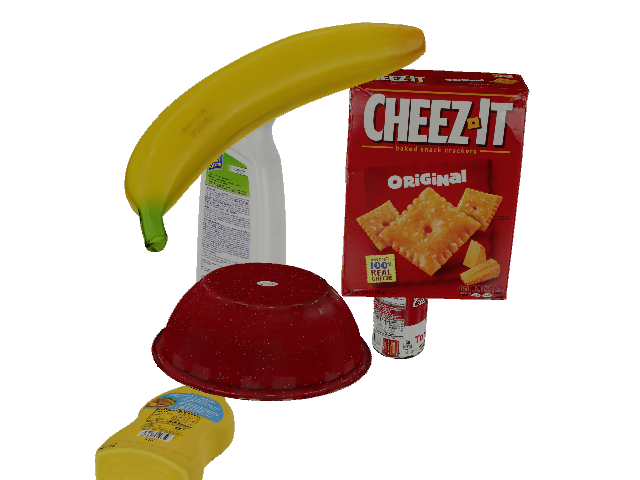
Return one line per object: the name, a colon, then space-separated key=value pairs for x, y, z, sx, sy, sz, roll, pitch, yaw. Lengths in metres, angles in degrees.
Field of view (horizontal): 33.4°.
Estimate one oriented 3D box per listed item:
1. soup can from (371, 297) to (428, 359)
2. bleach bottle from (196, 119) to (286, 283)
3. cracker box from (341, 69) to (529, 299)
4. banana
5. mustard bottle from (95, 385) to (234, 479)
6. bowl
soup can: x=0.097 y=0.086 z=1.305 sx=0.068 sy=0.102 sz=0.068 roll=0 pitch=30 yaw=0
bleach bottle: x=-0.076 y=-0.050 z=1.106 sx=0.103 sy=0.251 sz=0.068 roll=16 pitch=25 yaw=25
cracker box: x=0.105 y=-0.051 z=1.020 sx=0.164 sy=0.214 sz=0.072 roll=2 pitch=21 yaw=0
banana: x=-0.033 y=-0.066 z=0.553 sx=0.197 sy=0.070 sz=0.037 roll=-40 pitch=-24 yaw=-23
mustard bottle: x=-0.138 y=0.188 z=1.049 sx=0.096 sy=0.058 sz=0.191 roll=7 pitch=18 yaw=14
bowl: x=-0.041 y=0.056 z=0.774 sx=0.162 sy=0.055 sz=0.162 roll=4 pitch=18 yaw=-1
